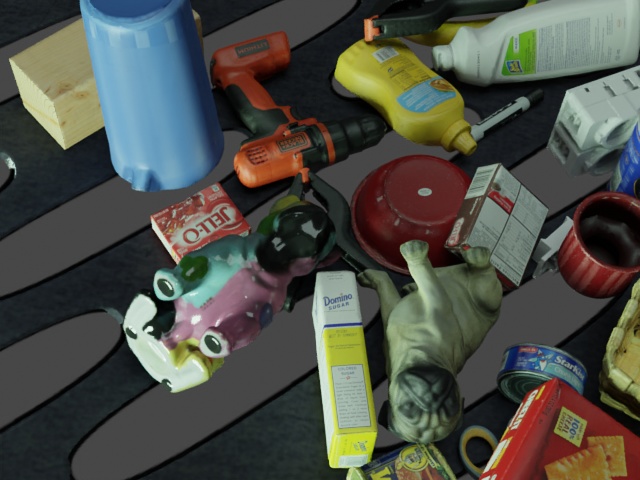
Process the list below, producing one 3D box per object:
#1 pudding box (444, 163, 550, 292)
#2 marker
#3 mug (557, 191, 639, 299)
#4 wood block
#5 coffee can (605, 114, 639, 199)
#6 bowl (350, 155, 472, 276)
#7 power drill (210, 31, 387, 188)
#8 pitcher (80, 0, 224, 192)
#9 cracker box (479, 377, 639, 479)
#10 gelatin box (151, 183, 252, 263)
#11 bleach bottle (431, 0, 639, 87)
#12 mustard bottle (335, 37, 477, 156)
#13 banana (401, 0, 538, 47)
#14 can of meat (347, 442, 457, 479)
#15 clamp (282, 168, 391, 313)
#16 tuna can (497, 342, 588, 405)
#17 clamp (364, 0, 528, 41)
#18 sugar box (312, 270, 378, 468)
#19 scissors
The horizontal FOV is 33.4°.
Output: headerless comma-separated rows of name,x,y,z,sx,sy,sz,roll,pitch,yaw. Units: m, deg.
pudding box,0.193,-0.013,1.155,0.090,0.039,0.113,39,63,-24
marker,0.224,-0.151,1.284,0.121,0.020,0.020,-32,64,-20
mug,0.305,0.005,1.105,0.117,0.081,0.093,-20,66,-16
wood block,-0.246,-0.210,1.260,0.205,0.090,0.091,-36,66,-22
coffee can,0.382,-0.081,1.174,0.103,0.140,0.103,1,58,-2
bowl,0.114,-0.040,1.189,0.162,0.055,0.162,1,58,-1
power drill,-0.036,-0.159,1.255,0.184,0.057,0.188,-19,60,-16
pitcher,-0.179,-0.184,1.156,0.145,0.243,0.149,-24,56,-15
cracker box,0.251,0.255,0.968,0.213,0.072,0.164,36,63,1
gelatin box,-0.130,-0.014,1.176,0.089,0.030,0.073,-28,63,-18
bleach bottle,0.260,-0.245,1.298,0.250,0.102,0.068,-9,26,-7
mustard bottle,0.113,-0.166,1.265,0.096,0.058,0.192,-29,63,-34
banana,0.199,-0.268,1.350,0.197,0.037,0.070,-13,36,-13
can of meat,0.086,0.246,1.006,0.083,0.057,0.102,-21,62,-18
clamp,-0.008,0.001,1.168,0.120,0.039,0.171,-17,59,-14
tuna can,0.220,0.139,1.062,0.086,0.086,0.033,18,60,9
clamp,0.140,-0.285,1.304,0.165,0.036,0.209,22,41,36
sugar box,0.023,0.127,1.056,0.048,0.093,0.176,-1,58,-5
scissors,0.175,0.260,1.025,0.096,0.016,0.201,7,62,8
